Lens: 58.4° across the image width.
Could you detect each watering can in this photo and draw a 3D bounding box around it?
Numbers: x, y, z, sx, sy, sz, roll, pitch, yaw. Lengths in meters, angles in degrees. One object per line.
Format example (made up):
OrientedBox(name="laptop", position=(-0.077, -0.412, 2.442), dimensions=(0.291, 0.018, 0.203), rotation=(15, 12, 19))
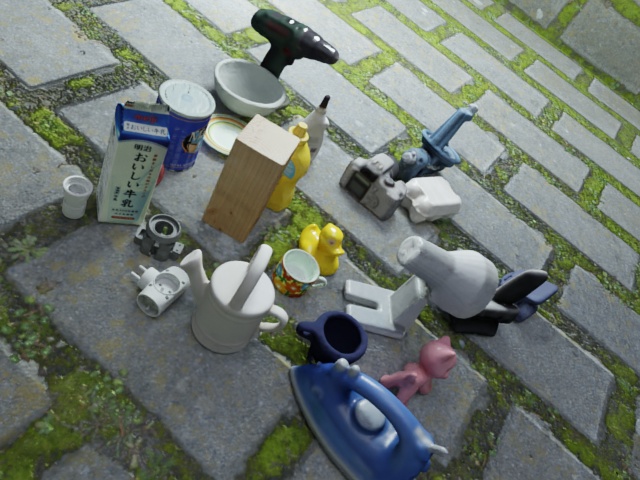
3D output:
OrientedBox(name="watering can", position=(-0.126, 0.078, 0.853), dimensions=(0.173, 0.194, 0.101), rotation=(14, 46, -20))

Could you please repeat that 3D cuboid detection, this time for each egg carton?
OrientedBox(name="egg carton", position=(0.258, -0.094, 1.341), dimensions=(0.151, 0.069, 0.107), rotation=(-9, 57, -37))

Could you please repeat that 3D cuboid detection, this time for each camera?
OrientedBox(name="camera", position=(0.142, -0.140, 1.289), dimensions=(0.143, 0.100, 0.137), rotation=(42, 43, 10))

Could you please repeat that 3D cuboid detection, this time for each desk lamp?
OrientedBox(name="desk lamp", position=(0.176, 0.085, 1.019), dimensions=(0.204, 0.213, 0.118), rotation=(16, 45, -19))

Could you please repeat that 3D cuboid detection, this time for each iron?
OrientedBox(name="iron", position=(0.067, 0.256, 0.848), dimensions=(0.258, 0.141, 0.119), rotation=(44, 43, 12))

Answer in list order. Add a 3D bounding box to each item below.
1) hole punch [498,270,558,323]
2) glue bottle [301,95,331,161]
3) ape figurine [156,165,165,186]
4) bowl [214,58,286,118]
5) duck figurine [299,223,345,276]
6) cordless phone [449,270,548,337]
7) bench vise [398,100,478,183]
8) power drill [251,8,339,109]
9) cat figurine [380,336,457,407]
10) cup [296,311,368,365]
OrientedBox(name="hole punch", position=(0.446, 0.111, 1.252), dimensions=(0.109, 0.091, 0.101), rotation=(-21, 64, -42))
OrientedBox(name="glue bottle", position=(-0.016, -0.242, 1.231), dimensions=(0.078, 0.173, 0.037), rotation=(1, 51, -31))
OrientedBox(name="ape figurine", position=(-0.309, -0.136, 1.014), dimensions=(0.076, 0.092, 0.077), rotation=(0, 52, -31))
OrientedBox(name="bowl", position=(-0.167, -0.329, 1.291), dimensions=(0.168, 0.074, 0.167), rotation=(17, 45, -17))
OrientedBox(name="duck figurine", position=(0.010, 0.004, 1.086), dimensions=(0.078, 0.086, 0.104), rotation=(-11, 58, -38))
OrientedBox(name="cordless phone", position=(0.342, 0.104, 1.124), dimensions=(0.148, 0.185, 0.094), rotation=(6, 49, -27))
OrientedBox(name="bench vise", position=(0.286, -0.222, 1.364), dimensions=(0.121, 0.219, 0.208), rotation=(38, 42, 5))
OrientedBox(name="power drill", position=(-0.079, -0.413, 1.323), dimensions=(0.229, 0.208, 0.076), rotation=(42, 43, 9))
OrientedBox(name="cat figurine", position=(0.180, 0.217, 0.971), dimensions=(0.128, 0.117, 0.067), rotation=(-19, 63, -41))
OrientedBox(name="cup", position=(0.006, 0.172, 0.922), dimensions=(0.118, 0.095, 0.091), rotation=(18, 44, -17))
